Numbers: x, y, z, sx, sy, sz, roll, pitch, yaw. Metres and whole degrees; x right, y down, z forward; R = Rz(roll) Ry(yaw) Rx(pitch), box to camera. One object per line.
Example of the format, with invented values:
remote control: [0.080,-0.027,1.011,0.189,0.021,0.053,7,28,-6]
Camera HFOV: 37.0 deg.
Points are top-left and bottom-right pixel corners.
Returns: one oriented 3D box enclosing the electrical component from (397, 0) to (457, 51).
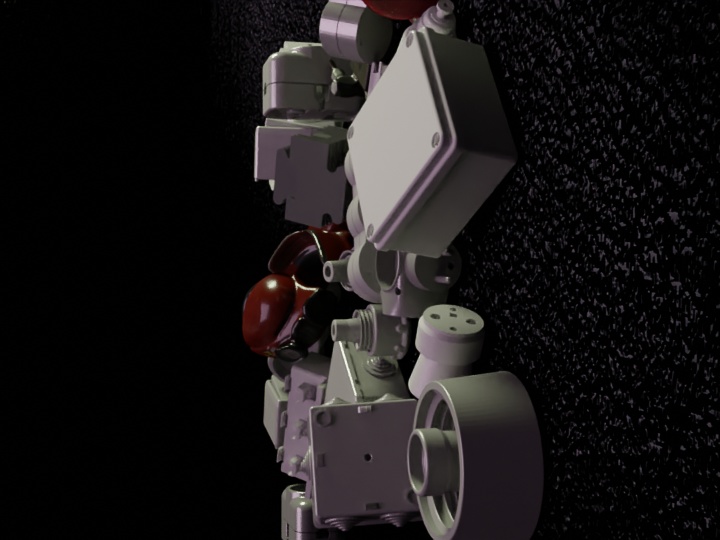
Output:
electrical component: [0.050,-0.160,0.762,0.078,0.040,0.040,114,152,-57]

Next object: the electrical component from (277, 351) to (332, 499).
electrical component: [-0.037,0.143,1.022,0.079,0.063,0.121,-36,-42,-57]

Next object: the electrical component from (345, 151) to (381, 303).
electrical component: [0.023,-0.047,0.840,0.074,0.052,0.138,146,124,-72]

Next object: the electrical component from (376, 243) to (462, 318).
electrical component: [0.046,-0.004,0.763,0.079,0.044,0.077,-173,86,-68]

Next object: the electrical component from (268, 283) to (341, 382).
electrical component: [-0.053,0.052,1.139,0.073,0.052,0.138,-59,-12,-49]

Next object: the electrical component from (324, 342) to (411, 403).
electrical component: [0.005,0.113,0.911,0.099,0.048,0.099,-109,24,-53]

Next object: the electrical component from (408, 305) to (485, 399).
electrical component: [0.058,0.057,0.715,0.045,0.045,0.055,-116,30,-60]

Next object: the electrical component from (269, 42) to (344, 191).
electrical component: [-0.058,-0.157,1.139,0.089,0.062,0.150,-116,30,-60]

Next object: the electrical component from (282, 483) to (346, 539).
electrical component: [-0.048,0.253,1.107,0.095,0.054,0.059,176,95,-76]

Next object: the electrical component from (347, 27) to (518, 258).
electrical component: [0.044,-0.082,0.709,0.108,0.056,0.108,-54,36,43]

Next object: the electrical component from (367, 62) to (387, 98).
electrical component: [0.024,-0.141,0.866,0.040,0.040,0.046,-164,80,-75]

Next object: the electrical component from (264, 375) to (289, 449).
electrical component: [-0.066,0.153,1.163,0.096,0.062,0.061,-143,55,-72]

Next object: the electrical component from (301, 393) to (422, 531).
electrical component: [0.006,0.145,0.813,0.048,0.100,0.099,93,173,-71]

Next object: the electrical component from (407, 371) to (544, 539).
electrical component: [0.063,0.117,0.659,0.108,0.060,0.108,180,90,-76]

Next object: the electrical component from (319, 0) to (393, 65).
electrical component: [0.019,-0.232,0.855,0.074,0.052,0.138,18,102,31]

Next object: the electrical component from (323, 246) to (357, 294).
electrical component: [0.000,0.000,0.898,0.048,0.062,0.048,9,100,58]

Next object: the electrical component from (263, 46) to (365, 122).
electrical component: [-0.042,-0.174,1.008,0.054,0.095,0.059,168,102,-75]

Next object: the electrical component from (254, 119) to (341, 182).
electrical component: [-0.050,-0.116,1.057,0.062,0.096,0.061,-24,-63,-73]

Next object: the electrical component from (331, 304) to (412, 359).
electrical component: [0.009,0.049,0.872,0.048,0.062,0.048,180,90,-76]
